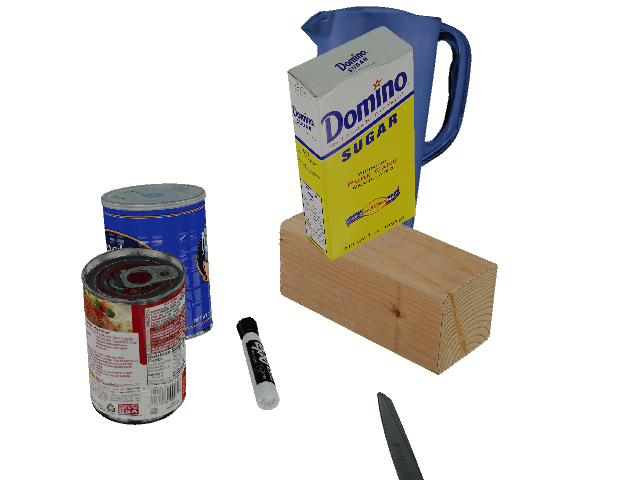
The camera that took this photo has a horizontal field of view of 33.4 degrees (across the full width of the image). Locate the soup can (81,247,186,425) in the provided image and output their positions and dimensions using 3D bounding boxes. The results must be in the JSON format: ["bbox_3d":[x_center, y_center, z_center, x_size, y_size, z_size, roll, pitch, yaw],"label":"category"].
[{"bbox_3d":[-0.125,0.065,0.724,0.068,0.102,0.068,2,29,-2],"label":"soup can"}]

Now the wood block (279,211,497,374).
[{"bbox_3d":[0.063,0.040,1.072,0.206,0.091,0.090,25,38,35],"label":"wood block"}]

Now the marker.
[{"bbox_3d":[-0.055,0.103,0.920,0.020,0.020,0.121,0,28,-14],"label":"marker"}]

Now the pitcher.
[{"bbox_3d":[0.066,-0.128,1.154,0.149,0.243,0.144,9,13,29],"label":"pitcher"}]

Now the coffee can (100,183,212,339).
[{"bbox_3d":[-0.163,0.021,1.069,0.103,0.140,0.103,-2,14,0],"label":"coffee can"}]

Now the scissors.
[{"bbox_3d":[0.076,0.155,0.599,0.096,0.016,0.201,7,32,2],"label":"scissors"}]

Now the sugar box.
[{"bbox_3d":[0.029,-0.074,0.853,0.093,0.176,0.048,-29,52,-20],"label":"sugar box"}]
